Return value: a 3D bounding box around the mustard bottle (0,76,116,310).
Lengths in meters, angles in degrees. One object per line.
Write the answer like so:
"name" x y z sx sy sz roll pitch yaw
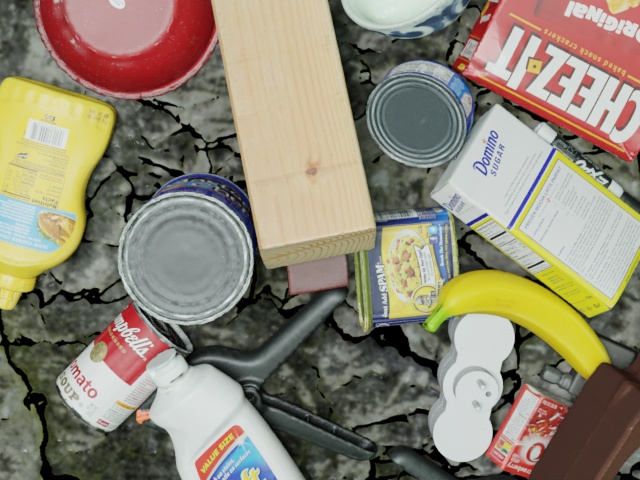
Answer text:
"mustard bottle" -0.241 -0.033 0.894 0.096 0.058 0.192 16 98 -9

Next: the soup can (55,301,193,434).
"soup can" -0.168 0.107 0.914 0.068 0.068 0.102 44 95 -8

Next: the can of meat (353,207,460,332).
"can of meat" 0.073 0.023 0.912 0.084 0.057 0.102 -5 100 -3

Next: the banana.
"banana" 0.172 0.068 0.896 0.197 0.037 0.069 19 83 -21

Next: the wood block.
"wood block" -0.021 -0.092 0.842 0.091 0.090 0.206 -11 79 -1

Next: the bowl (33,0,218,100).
"bowl" -0.160 -0.195 0.872 0.162 0.055 0.162 0 99 -1

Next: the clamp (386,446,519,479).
"clamp" 0.132 0.238 0.958 0.171 0.039 0.120 -5 105 -5

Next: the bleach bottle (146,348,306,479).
"bleach bottle" -0.076 0.201 0.908 0.102 0.068 0.250 -30 110 3

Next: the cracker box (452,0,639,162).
"cracker box" 0.231 -0.195 0.865 0.164 0.072 0.214 26 102 -5

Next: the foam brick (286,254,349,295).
"foam brick" -0.006 0.001 0.909 0.053 0.051 0.078 -7 100 -1

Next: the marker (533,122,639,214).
"marker" 0.232 -0.057 0.920 0.121 0.020 0.020 38 96 -7

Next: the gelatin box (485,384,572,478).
"gelatin box" 0.198 0.174 0.935 0.089 0.030 0.073 24 97 -33

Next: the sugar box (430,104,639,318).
"sugar box" 0.187 -0.024 0.896 0.176 0.048 0.093 36 66 -4

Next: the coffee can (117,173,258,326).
"coffee can" -0.102 0.003 0.862 0.103 0.140 0.103 0 99 -1

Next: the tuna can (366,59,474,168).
"tuna can" 0.083 -0.105 0.882 0.086 0.033 0.086 13 127 17

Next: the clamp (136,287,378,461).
"clamp" -0.054 0.141 0.938 0.210 0.036 0.164 -17 104 3
